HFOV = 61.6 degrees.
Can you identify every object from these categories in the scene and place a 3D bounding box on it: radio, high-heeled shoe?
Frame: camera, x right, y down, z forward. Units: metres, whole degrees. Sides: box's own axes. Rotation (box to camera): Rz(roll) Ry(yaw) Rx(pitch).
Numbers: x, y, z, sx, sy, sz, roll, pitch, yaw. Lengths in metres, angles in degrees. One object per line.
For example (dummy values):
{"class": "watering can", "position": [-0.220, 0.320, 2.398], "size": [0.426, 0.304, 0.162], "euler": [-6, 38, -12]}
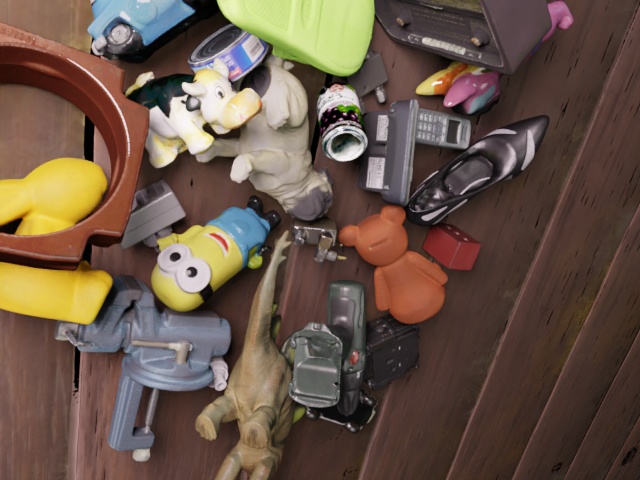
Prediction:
{"class": "radio", "position": [0.139, -0.272, 0.605], "size": [0.073, 0.230, 0.131], "euler": [-48, 134, 1]}
{"class": "high-heeled shoe", "position": [0.234, -0.112, 0.815], "size": [0.248, 0.086, 0.145], "euler": [-45, 159, 21]}

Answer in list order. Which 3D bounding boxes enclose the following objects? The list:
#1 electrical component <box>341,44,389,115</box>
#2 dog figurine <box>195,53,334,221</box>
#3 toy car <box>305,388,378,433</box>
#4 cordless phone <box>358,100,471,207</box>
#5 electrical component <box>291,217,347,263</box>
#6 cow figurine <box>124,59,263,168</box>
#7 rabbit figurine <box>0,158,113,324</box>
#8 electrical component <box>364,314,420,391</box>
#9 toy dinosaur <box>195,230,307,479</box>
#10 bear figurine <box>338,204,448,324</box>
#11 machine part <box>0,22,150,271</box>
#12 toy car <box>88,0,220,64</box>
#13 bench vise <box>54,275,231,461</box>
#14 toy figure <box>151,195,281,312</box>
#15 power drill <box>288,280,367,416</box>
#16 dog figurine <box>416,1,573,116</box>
{"class": "electrical component", "position": [0.057, -0.217, 0.717], "size": [0.063, 0.021, 0.093], "euler": [-33, 128, -11]}
{"class": "dog figurine", "position": [-0.035, -0.121, 0.680], "size": [0.190, 0.121, 0.172], "euler": [19, 109, -51]}
{"class": "toy car", "position": [0.030, 0.289, 0.960], "size": [0.201, 0.056, 0.073], "euler": [33, 90, -40]}
{"class": "cordless phone", "position": [0.151, -0.122, 0.781], "size": [0.184, 0.089, 0.146], "euler": [-2, 100, -39]}
{"class": "electrical component", "position": [-0.002, -0.003, 0.756], "size": [0.078, 0.102, 0.045], "euler": [2, 109, -8]}
{"class": "cow figurine", "position": [-0.136, -0.142, 0.560], "size": [0.098, 0.167, 0.068], "euler": [59, 43, -21]}
{"class": "rabbit figurine", "position": [-0.298, -0.011, 0.580], "size": [0.162, 0.122, 0.173], "euler": [22, 89, -28]}
{"class": "electrical component", "position": [0.111, 0.199, 0.957], "size": [0.134, 0.058, 0.114], "euler": [-22, 123, -20]}
{"class": "toy dinosaur", "position": [-0.085, 0.219, 0.774], "size": [0.198, 0.105, 0.470], "euler": [-51, 154, -57]}
{"class": "bear figurine", "position": [0.115, 0.033, 0.847], "size": [0.120, 0.132, 0.195], "euler": [-31, 103, 11]}
{"class": "machine part", "position": [-0.274, -0.080, 0.495], "size": [0.201, 0.087, 0.201], "euler": [14, 74, -27]}
{"class": "toy car", "position": [-0.166, -0.249, 0.526], "size": [0.162, 0.109, 0.102], "euler": [-32, 105, 2]}
{"class": "bench vise", "position": [-0.231, 0.173, 0.691], "size": [0.223, 0.129, 0.240], "euler": [7, 100, -43]}
{"class": "toy figure", "position": [-0.127, 0.018, 0.675], "size": [0.180, 0.082, 0.089], "euler": [-41, 144, -39]}
{"class": "power drill", "position": [0.026, 0.182, 0.807], "size": [0.207, 0.086, 0.231], "euler": [-5, 99, -66]}
{"class": "dog figurine", "position": [0.224, -0.278, 0.732], "size": [0.219, 0.109, 0.191], "euler": [-41, 130, -2]}
